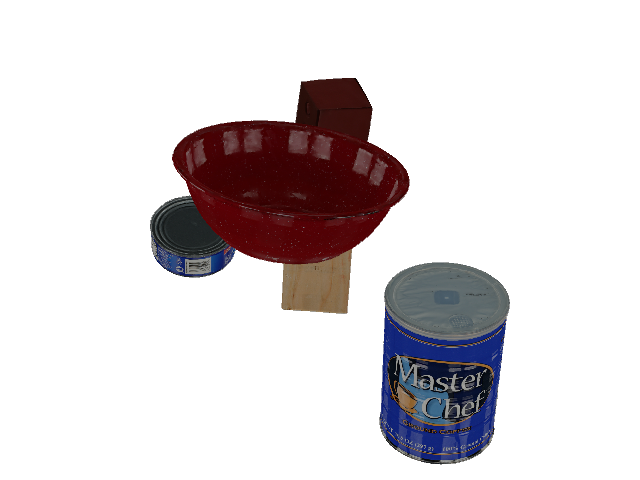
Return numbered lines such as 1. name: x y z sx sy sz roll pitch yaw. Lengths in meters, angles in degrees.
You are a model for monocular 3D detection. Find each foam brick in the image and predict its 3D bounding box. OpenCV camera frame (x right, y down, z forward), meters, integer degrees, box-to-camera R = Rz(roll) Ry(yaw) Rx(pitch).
1. foam brick: 0.009 -0.096 0.937 0.051 0.078 0.053 -4 37 -17

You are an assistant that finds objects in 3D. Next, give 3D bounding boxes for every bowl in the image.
1. bowl: -0.022 -0.029 0.733 0.162 0.055 0.162 6 26 -3

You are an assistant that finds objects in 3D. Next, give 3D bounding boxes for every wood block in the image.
1. wood block: -0.001 -0.019 1.393 0.090 0.206 0.091 4 25 0

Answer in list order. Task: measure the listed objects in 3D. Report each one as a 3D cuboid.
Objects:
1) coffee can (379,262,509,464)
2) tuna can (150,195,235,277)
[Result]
1. coffee can: 0.103 0.104 0.912 0.103 0.140 0.103 0 32 0
2. tuna can: -0.126 -0.004 1.063 0.086 0.086 0.034 3 -45 -3
